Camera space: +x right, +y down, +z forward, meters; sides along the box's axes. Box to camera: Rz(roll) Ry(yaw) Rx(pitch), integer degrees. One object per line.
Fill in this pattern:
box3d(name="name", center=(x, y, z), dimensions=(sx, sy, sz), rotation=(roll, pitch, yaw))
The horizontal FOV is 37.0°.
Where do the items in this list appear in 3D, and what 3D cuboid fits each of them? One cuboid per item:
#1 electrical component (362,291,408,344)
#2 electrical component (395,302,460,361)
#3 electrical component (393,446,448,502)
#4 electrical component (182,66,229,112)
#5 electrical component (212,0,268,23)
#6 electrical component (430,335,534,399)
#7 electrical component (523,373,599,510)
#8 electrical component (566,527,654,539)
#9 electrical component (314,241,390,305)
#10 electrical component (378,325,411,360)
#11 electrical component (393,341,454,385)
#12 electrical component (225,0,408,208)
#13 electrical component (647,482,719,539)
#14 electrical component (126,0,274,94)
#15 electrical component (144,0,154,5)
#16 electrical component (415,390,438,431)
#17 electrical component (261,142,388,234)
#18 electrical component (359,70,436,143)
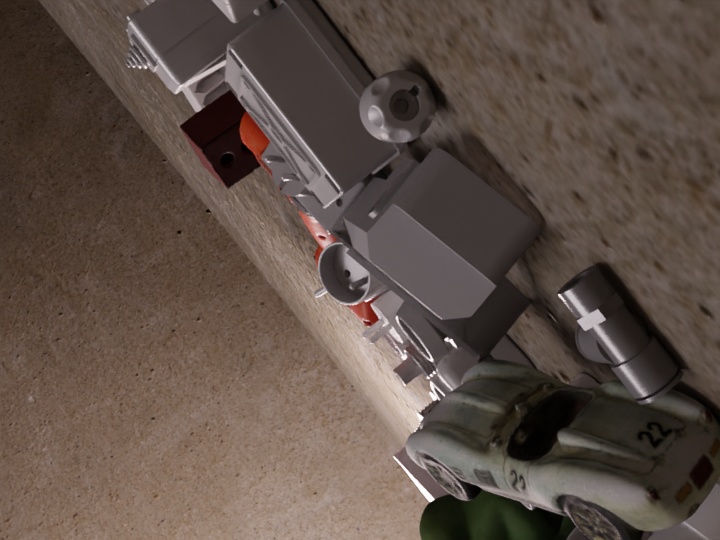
box3d(name="electrical component", center=(0.034, 0.028, 0.796), dimensions=(0.047, 0.077, 0.066), rotation=(54, 172, -16))
box3d(name="electrical component", center=(0.058, 0.030, 0.742), dimensions=(0.066, 0.055, 0.048), rotation=(57, 171, -34))
box3d(name="electrical component", center=(0.116, 0.178, 0.910), dimensions=(0.060, 0.105, 0.186), rotation=(54, 172, -20))
box3d(name="electrical component", center=(-0.153, -0.189, 1.006), dimensions=(0.075, 0.047, 0.083), rotation=(46, 171, 37))
box3d(name="electrical component", center=(-0.069, -0.168, 0.592), dimensions=(0.065, 0.047, 0.076), rotation=(49, 172, 20))
box3d(name="electrical component", center=(0.092, 0.087, 0.796), dimensions=(0.053, 0.059, 0.095), rotation=(48, 172, 25))
box3d(name="electrical component", center=(0.128, 0.114, 0.635), dimensions=(0.079, 0.077, 0.044), rotation=(48, 171, 28))
box3d(name="electrical component", center=(0.168, 0.171, 0.600), dimensions=(0.064, 0.099, 0.099), rotation=(47, 174, -15))
box3d(name="electrical component", center=(0.000, 0.000, 0.744), dimensions=(0.079, 0.077, 0.044), rotation=(-31, 85, 40))
box3d(name="electrical component", center=(0.036, 0.044, 0.992), dimensions=(0.077, 0.044, 0.079), rotation=(56, 172, -28))
box3d(name="electrical component", center=(0.058, 0.075, 0.938), dimensions=(0.048, 0.062, 0.048), rotation=(51, 173, 9))
box3d(name="electrical component", center=(-0.028, -0.098, 0.649), dimensions=(0.108, 0.056, 0.109), rotation=(52, 173, -4))
box3d(name="electrical component", center=(0.168, 0.134, 0.534), dimensions=(0.044, 0.065, 0.044), rotation=(36, 180, 0))
box3d(name="electrical component", center=(-0.108, -0.154, 0.703), dimensions=(0.061, 0.096, 0.062), rotation=(53, 173, -11))
box3d(name="electrical component", center=(-0.143, -0.218, 0.807), dimensions=(0.040, 0.046, 0.040), rotation=(50, 173, 9))
box3d(name="electrical component", center=(0.081, 0.115, 0.917), dimensions=(0.043, 0.081, 0.043), rotation=(51, 173, 9))
box3d(name="electrical component", center=(-0.034, -0.068, 0.735), dimensions=(0.083, 0.047, 0.076), rotation=(48, -152, 24))
box3d(name="electrical component", center=(0.016, -0.081, 0.544), dimensions=(0.035, 0.035, 0.061), rotation=(53, 175, -10))
